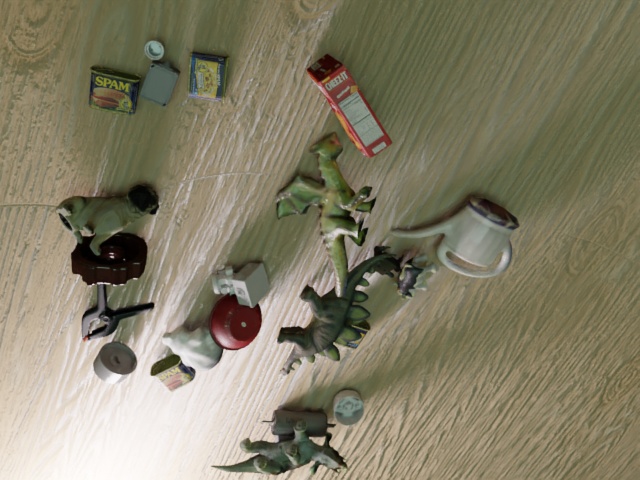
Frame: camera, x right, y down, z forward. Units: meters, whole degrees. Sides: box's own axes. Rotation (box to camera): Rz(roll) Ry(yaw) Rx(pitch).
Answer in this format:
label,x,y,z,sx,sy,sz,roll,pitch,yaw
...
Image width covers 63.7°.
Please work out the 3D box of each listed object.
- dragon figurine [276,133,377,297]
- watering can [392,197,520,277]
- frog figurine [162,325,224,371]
label,x,y,z,sx,sy,sz,roll,pitch,yaw
dragon figurine,0.004,-0.066,1.312,0.243,0.405,0.123,19,16,11
watering can,0.391,-0.021,1.413,0.346,0.221,0.106,24,22,-12
frog figurine,-0.348,0.289,1.412,0.158,0.126,0.135,18,-49,-31
